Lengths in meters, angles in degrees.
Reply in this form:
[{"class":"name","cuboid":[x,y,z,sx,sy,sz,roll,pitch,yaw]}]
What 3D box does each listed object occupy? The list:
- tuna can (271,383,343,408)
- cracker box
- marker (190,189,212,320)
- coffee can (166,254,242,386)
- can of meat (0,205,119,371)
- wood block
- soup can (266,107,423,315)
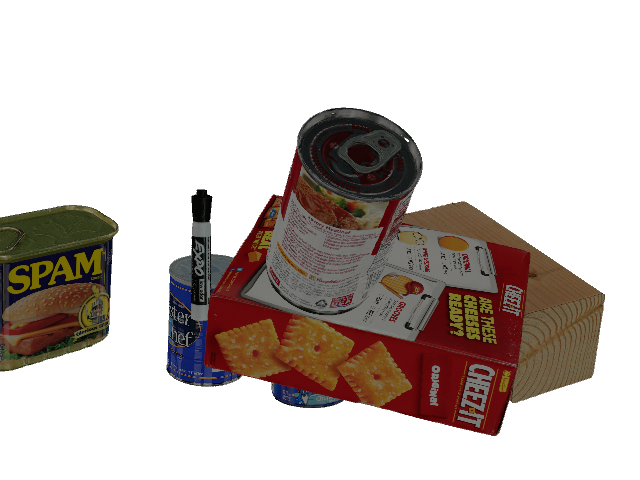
[{"class":"tuna can","cuboid":[-0.011,0.151,1.158,0.086,0.034,0.086,1,14,0]},{"class":"cracker box","cuboid":[0.040,0.050,0.794,0.214,0.072,0.164,13,30,8]},{"class":"marker","cuboid":[-0.109,0.013,0.976,0.020,0.121,0.020,2,13,-1]},{"class":"coffee can","cuboid":[-0.143,0.100,1.358,0.103,0.140,0.103,4,20,-2]},{"class":"can of meat","cuboid":[-0.186,0.031,0.704,0.101,0.084,0.058,-14,31,-41]},{"class":"wood block","cuboid":[0.154,0.049,0.987,0.090,0.090,0.206,-12,30,-25]},{"class":"soup can","cuboid":[0.011,-0.014,0.596,0.068,0.068,0.102,0,-40,-16]}]
